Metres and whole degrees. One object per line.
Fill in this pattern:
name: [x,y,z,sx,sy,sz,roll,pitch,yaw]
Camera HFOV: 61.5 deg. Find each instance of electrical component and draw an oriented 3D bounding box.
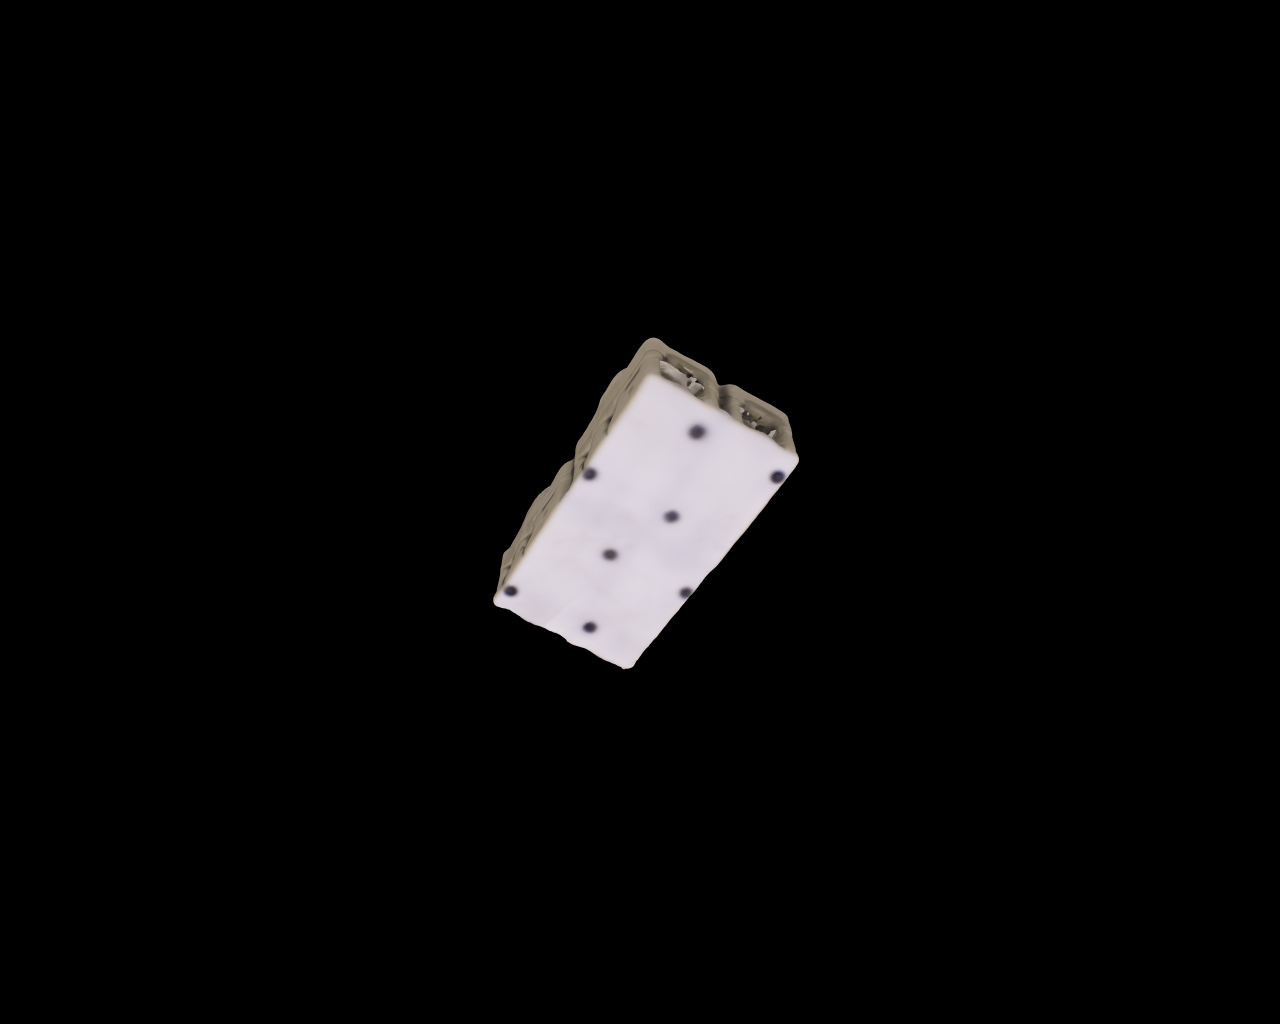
electrical component: [0.001,-0.003,0.650,0.105,0.186,0.060,28,28,-16]
